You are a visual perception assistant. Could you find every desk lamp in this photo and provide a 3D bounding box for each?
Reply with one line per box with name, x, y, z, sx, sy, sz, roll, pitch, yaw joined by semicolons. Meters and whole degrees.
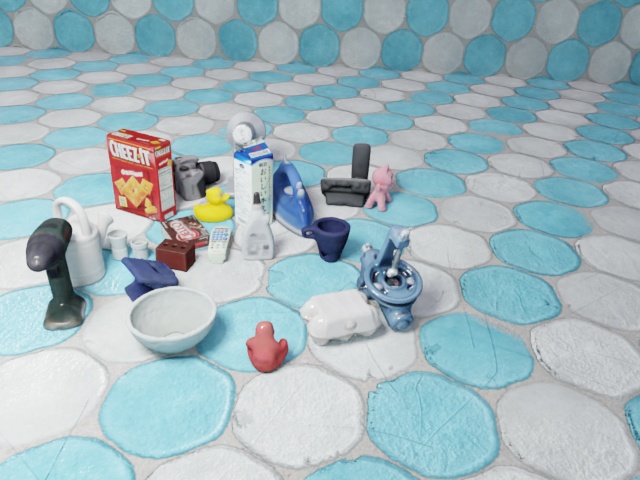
desk lamp;-0.220;-0.256;1.682;0.118;0.214;0.203;1;30;-3

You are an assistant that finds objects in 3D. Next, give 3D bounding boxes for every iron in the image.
iron;-0.070;-0.127;1.545;0.119;0.141;0.257;-7;31;-17

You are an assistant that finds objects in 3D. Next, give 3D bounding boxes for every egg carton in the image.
egg carton;0.040;0.154;1.139;0.150;0.069;0.107;-8;32;-19

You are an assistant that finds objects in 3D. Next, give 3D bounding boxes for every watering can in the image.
watering can;-0.526;-0.008;1.240;0.101;0.194;0.173;6;30;6

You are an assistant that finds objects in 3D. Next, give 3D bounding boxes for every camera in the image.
camera;-0.359;-0.195;1.675;0.137;0.101;0.142;-14;34;-27

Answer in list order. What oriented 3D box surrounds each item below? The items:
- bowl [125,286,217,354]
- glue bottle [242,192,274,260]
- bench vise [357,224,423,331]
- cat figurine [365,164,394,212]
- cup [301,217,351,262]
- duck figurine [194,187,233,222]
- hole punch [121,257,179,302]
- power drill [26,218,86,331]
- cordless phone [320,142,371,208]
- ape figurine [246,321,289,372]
bowl;-0.278;0.163;1.088;0.167;0.075;0.167;3;30;-1
glue bottle;-0.146;-0.033;1.343;0.078;0.173;0.037;0;30;-6
bench vise;0.128;0.051;1.177;0.122;0.220;0.206;-18;36;-32
cat figurine;0.176;-0.161;1.652;0.067;0.118;0.128;11;31;13
cup;0.013;0.005;1.370;0.118;0.095;0.091;-3;30;-11
duck figurine;-0.286;-0.099;1.531;0.105;0.086;0.077;-7;31;-17
hole punch;-0.358;0.077;1.211;0.101;0.091;0.108;-19;37;-34
power drill;-0.508;0.064;1.102;0.076;0.208;0.229;-6;31;-15
cordless phone;0.076;-0.195;1.633;0.147;0.185;0.094;1;30;-3
ape figurine;-0.099;0.187;1.045;0.077;0.092;0.076;10;31;13
